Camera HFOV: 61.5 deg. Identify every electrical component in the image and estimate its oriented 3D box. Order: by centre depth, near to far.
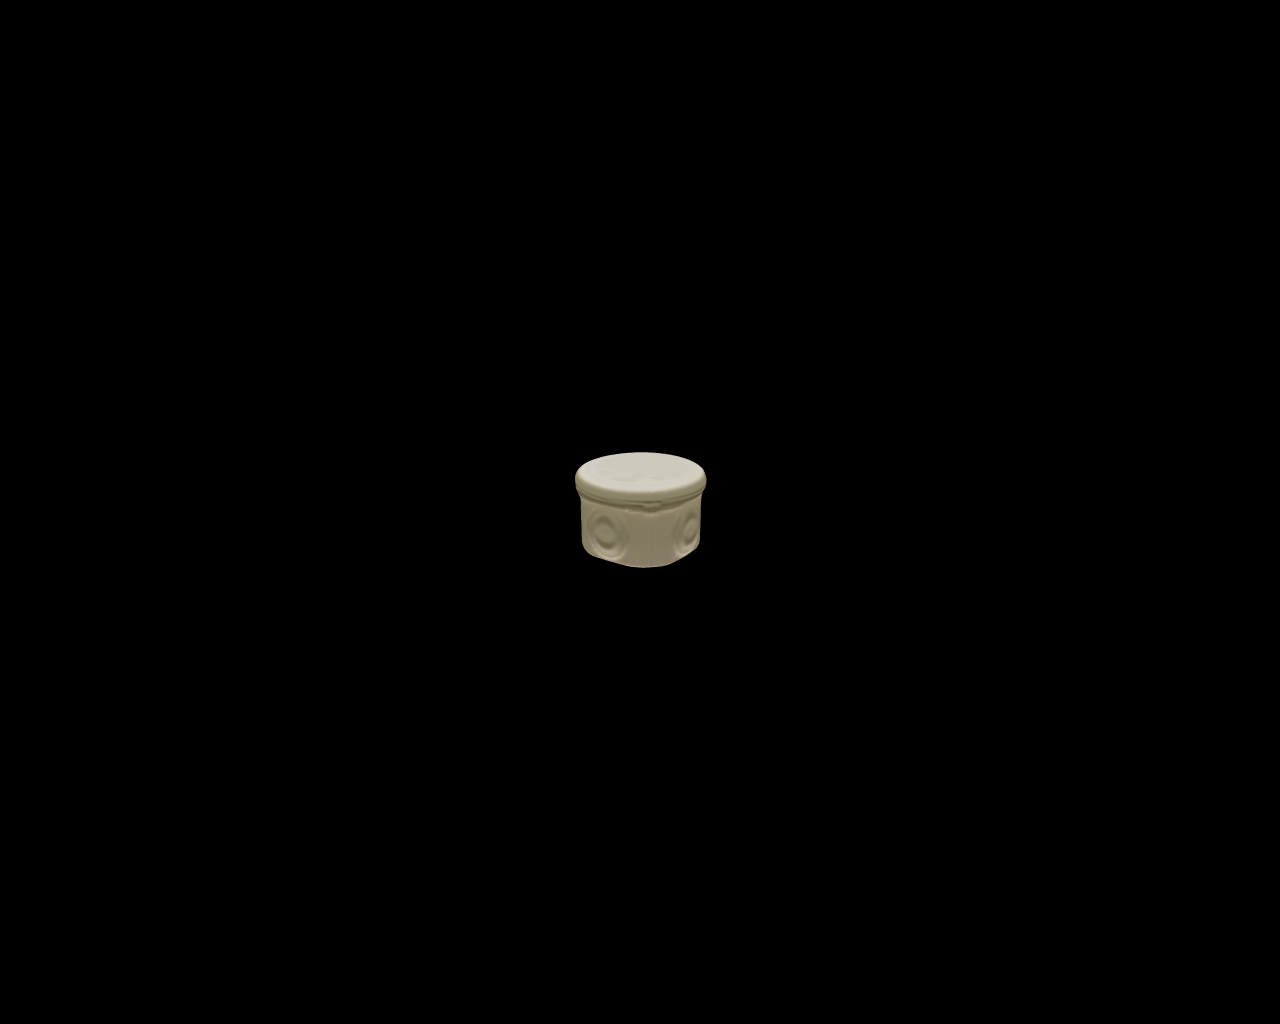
[{"bbox_3d":[0.001,-0.003,0.650,0.080,0.050,0.080,0,20,0],"label":"electrical component"}]
